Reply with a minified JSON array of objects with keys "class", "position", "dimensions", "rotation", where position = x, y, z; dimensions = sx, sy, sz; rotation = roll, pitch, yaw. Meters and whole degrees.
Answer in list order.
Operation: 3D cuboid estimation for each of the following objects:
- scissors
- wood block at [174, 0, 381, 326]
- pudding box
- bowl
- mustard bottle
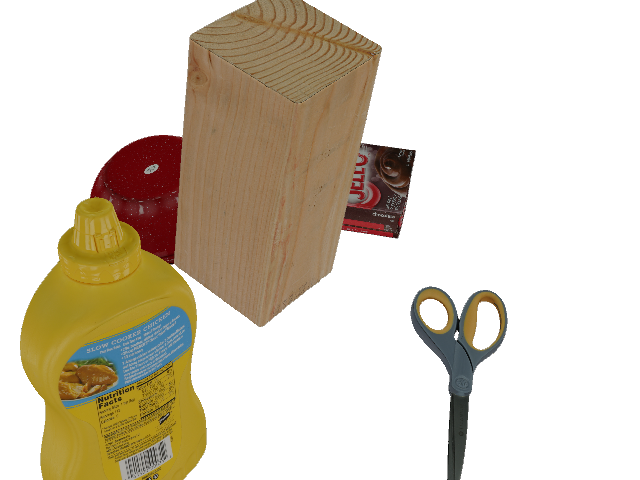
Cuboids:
[{"class":"scissors","position":[0.104,0.112,0.916],"dimensions":[0.096,0.201,0.016],"rotation":[23,-39,9]},{"class":"wood block","position":[-0.035,-0.052,0.736],"dimensions":[0.091,0.206,0.090],"rotation":[35,49,22]},{"class":"pudding box","position":[0.043,-0.053,1.071],"dimensions":[0.090,0.039,0.113],"rotation":[9,37,7]},{"class":"bowl","position":[-0.156,-0.051,1.021],"dimensions":[0.162,0.162,0.055],"rotation":[0,-43,11]},{"class":"mustard bottle","position":[-0.112,0.061,0.575],"dimensions":[0.096,0.192,0.058],"rotation":[-23,43,-30]}]
